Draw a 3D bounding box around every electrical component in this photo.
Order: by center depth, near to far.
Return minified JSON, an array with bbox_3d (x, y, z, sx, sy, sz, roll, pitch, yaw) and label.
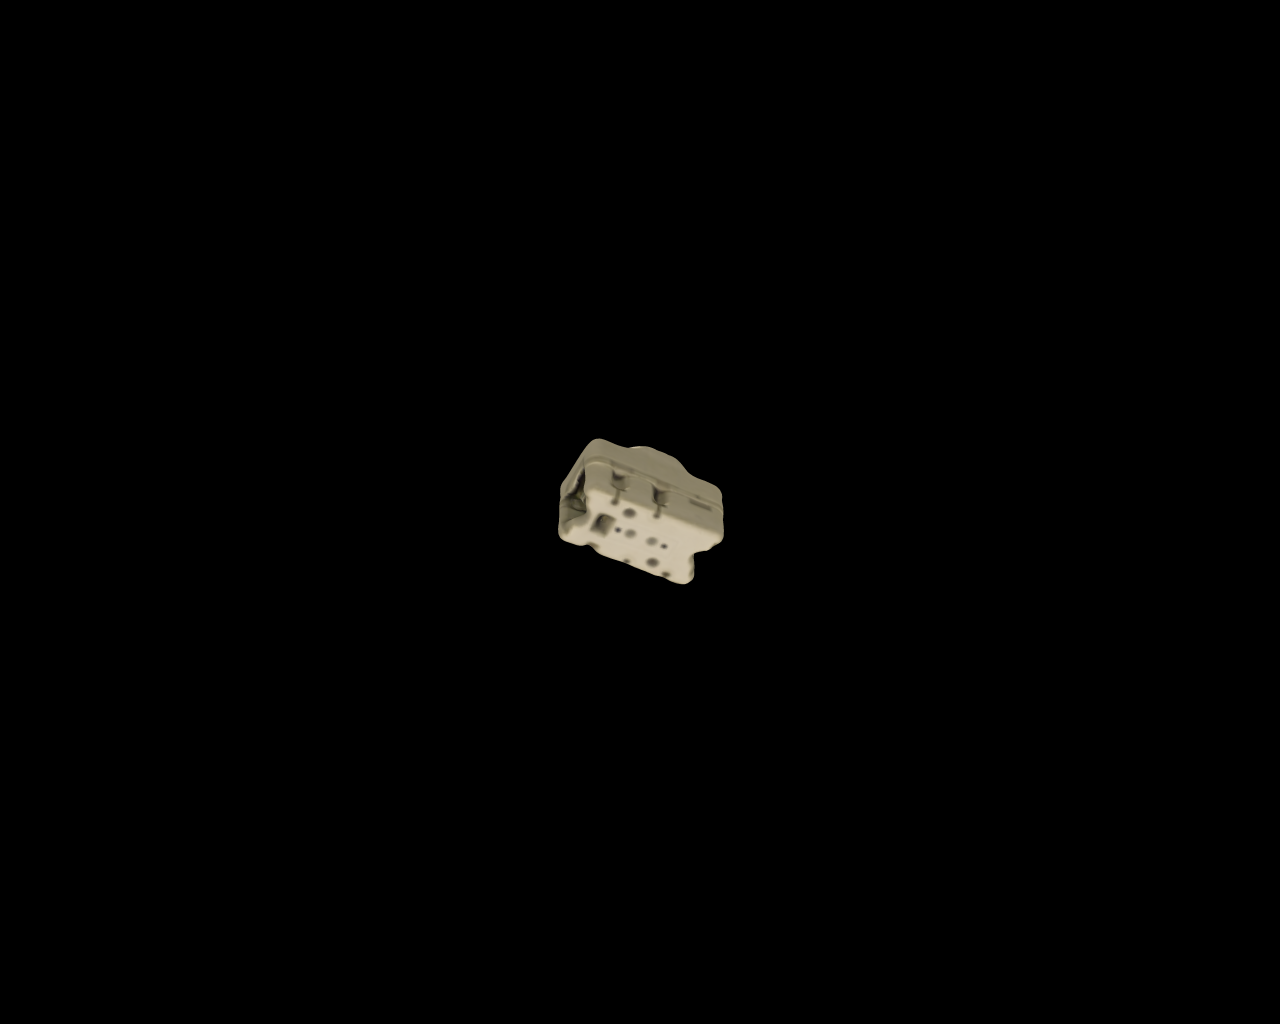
[{"bbox_3d":[0.001,-0.003,0.650,0.089,0.050,0.056,22,38,-18],"label":"electrical component"}]
